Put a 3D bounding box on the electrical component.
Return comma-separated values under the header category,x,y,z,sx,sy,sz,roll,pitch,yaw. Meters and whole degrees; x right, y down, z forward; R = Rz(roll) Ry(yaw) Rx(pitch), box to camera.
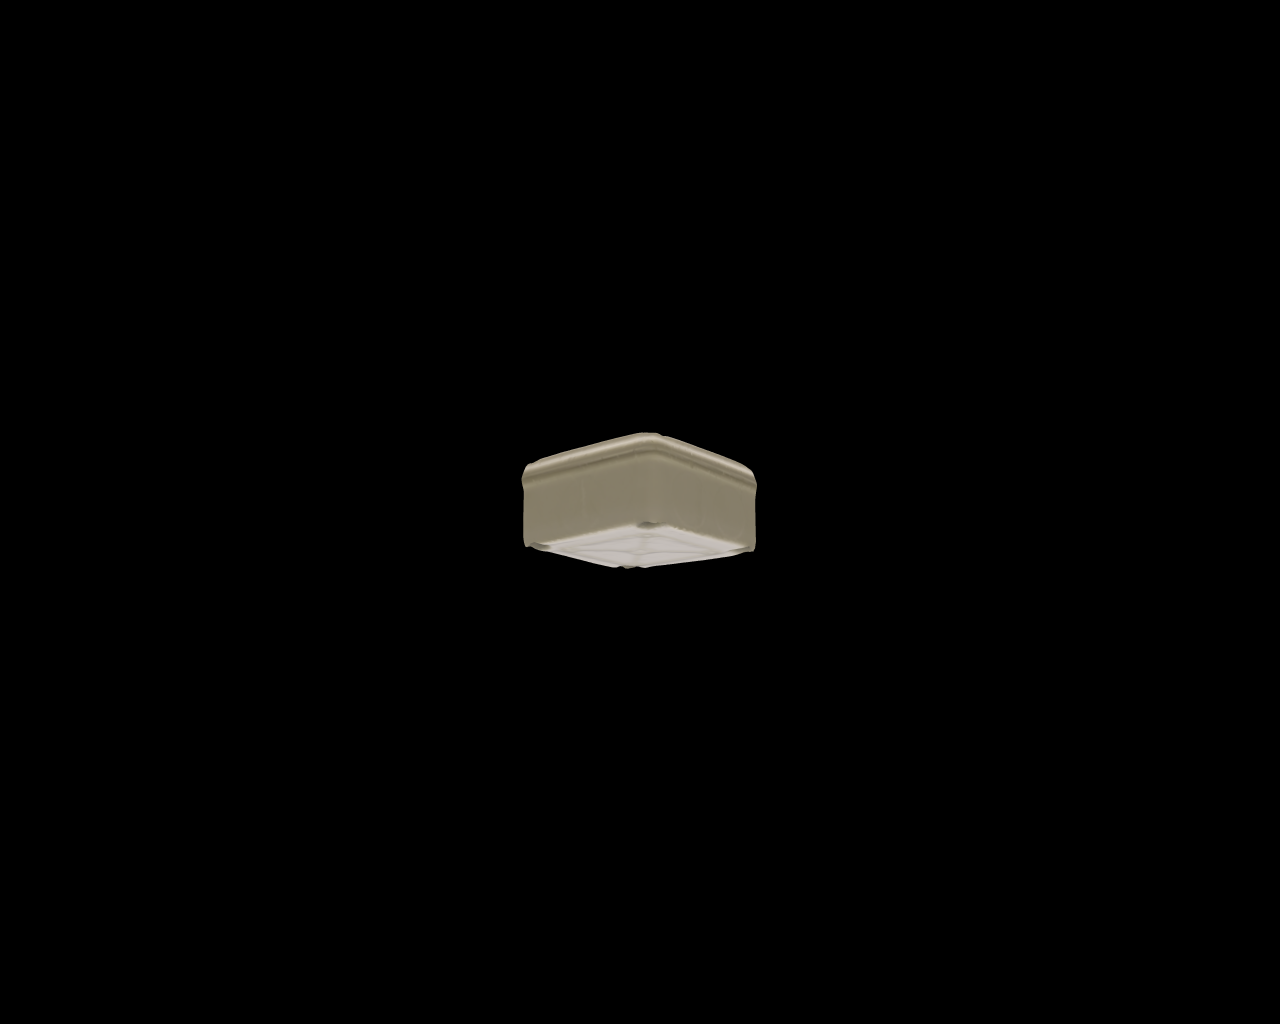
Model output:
category,x,y,z,sx,sy,sz,roll,pitch,yaw
electrical component,0.001,-0.003,0.650,0.108,0.056,0.109,-11,-17,37
